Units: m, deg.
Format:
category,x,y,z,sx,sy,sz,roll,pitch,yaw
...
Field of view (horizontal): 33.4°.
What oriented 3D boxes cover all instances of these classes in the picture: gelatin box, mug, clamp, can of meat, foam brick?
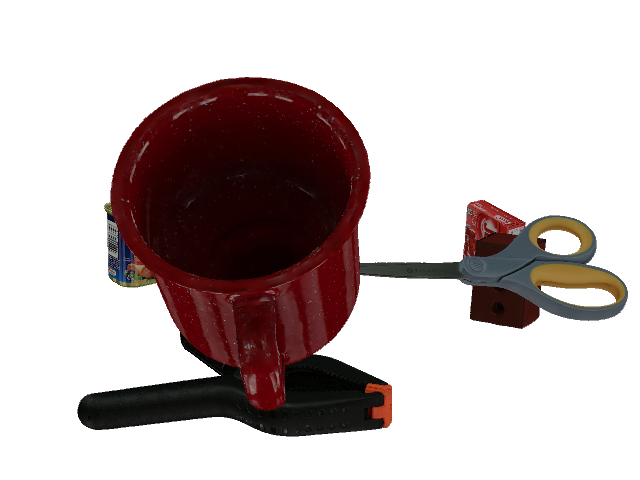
category,x,y,z,sx,sy,sz,roll,pitch,yaw
gelatin box,0.204,0.006,1.265,0.030,0.089,0.073,-16,32,-29
mug,-0.024,0.009,0.407,0.093,0.117,0.081,-10,-31,-1
clamp,-0.048,0.102,0.778,0.210,0.036,0.164,3,19,13
can of meat,-0.186,-0.001,1.176,0.101,0.084,0.058,-13,24,-39
foam brick,0.173,0.036,0.985,0.053,0.078,0.051,9,15,28

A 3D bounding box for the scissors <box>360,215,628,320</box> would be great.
category,x,y,z,sx,sy,sz,roll,pitch,yaw
scissors,0.114,0.008,0.740,0.201,0.096,0.016,13,-43,-1
